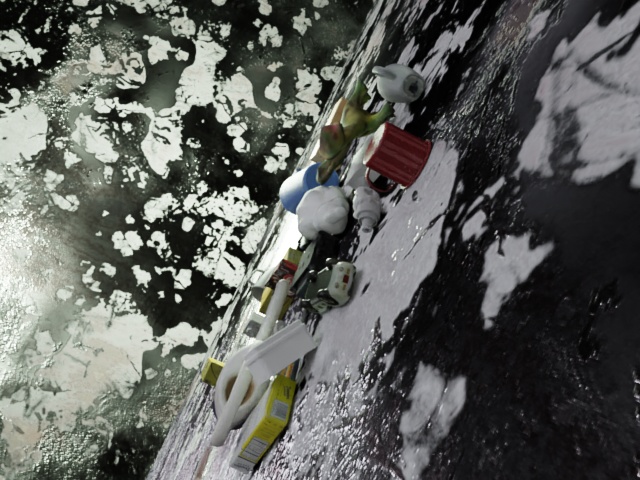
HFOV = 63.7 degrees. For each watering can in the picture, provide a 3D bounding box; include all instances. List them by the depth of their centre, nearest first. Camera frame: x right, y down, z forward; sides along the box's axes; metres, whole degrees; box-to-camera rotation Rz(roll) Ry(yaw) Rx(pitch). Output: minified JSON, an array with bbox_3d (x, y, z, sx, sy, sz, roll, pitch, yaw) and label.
[{"bbox_3d":[-0.146,0.266,1.094,0.220,0.104,0.355,116,177,-59],"label":"watering can"}]

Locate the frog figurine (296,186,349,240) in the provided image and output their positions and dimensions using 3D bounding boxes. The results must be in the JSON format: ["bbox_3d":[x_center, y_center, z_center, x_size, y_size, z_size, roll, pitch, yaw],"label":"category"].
[{"bbox_3d":[0.004,-0.059,1.164,0.137,0.123,0.160,-44,1,6],"label":"frog figurine"}]

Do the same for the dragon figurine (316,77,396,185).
[{"bbox_3d":[0.062,-0.235,1.200,0.242,0.122,0.410,-51,-5,6],"label":"dragon figurine"}]
